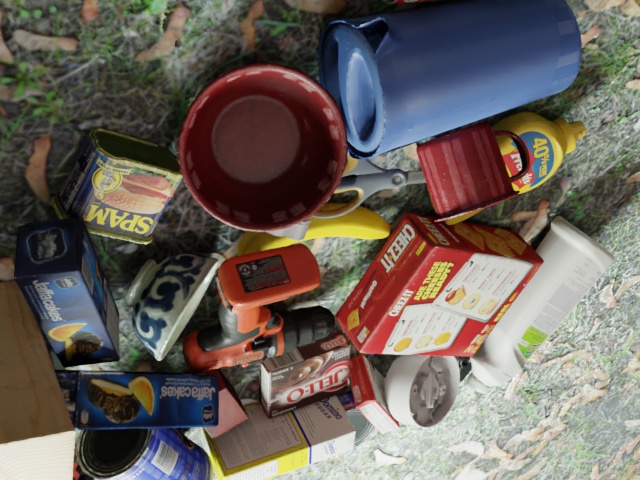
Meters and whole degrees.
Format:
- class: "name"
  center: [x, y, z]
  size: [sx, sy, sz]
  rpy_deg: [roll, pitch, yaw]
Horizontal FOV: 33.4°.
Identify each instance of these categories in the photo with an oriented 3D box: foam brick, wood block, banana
- class: "foam brick"
  center: [-0.129, 0.188, 1.268]
  size: [0.051, 0.053, 0.078]
  rpy_deg: [-30, 139, -3]
- class: "wood block"
  center: [-0.302, 0.142, 1.009]
  size: [0.090, 0.206, 0.091]
  rpy_deg: [-7, 132, -26]
- class: "banana"
  center: [-0.010, -0.010, 1.170]
  size: [0.197, 0.037, 0.070]
  rpy_deg: [-15, 142, -18]

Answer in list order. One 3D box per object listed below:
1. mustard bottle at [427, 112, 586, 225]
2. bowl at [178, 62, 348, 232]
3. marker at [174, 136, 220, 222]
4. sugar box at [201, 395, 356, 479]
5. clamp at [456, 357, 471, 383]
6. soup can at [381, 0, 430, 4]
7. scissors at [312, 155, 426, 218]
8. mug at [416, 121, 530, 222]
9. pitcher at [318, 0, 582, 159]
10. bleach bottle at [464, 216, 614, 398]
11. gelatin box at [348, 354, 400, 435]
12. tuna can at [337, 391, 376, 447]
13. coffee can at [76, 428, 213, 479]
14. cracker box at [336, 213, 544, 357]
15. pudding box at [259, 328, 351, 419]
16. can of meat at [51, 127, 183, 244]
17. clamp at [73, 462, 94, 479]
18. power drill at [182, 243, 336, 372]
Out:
- class: "mustard bottle"
  center: [0.215, -0.093, 1.208]
  size: [0.191, 0.058, 0.096]
  rpy_deg: [-23, 129, -11]
- class: "bowl"
  center: [-0.057, -0.092, 1.024]
  size: [0.162, 0.055, 0.162]
  rpy_deg: [-3, 105, -11]
- class: "marker"
  center: [-0.116, -0.059, 1.074]
  size: [0.020, 0.020, 0.121]
  rpy_deg: [-29, 138, -4]
- class: "sugar box"
  center: [-0.053, 0.244, 1.334]
  size: [0.176, 0.093, 0.048]
  rpy_deg: [-14, 135, -19]
- class: "clamp"
  center: [0.187, 0.143, 1.425]
  size: [0.171, 0.039, 0.120]
  rpy_deg: [-39, 128, 0]
- class: "soup can"
  center: [0.106, -0.256, 0.987]
  size: [0.102, 0.068, 0.068]
  rpy_deg: [-9, 133, -24]
- class: "scissors"
  center: [0.070, -0.081, 1.129]
  size: [0.201, 0.016, 0.096]
  rpy_deg: [-19, 115, -4]
- class: "mug"
  center: [0.159, -0.076, 1.097]
  size: [0.117, 0.093, 0.081]
  rpy_deg: [-20, 93, -6]
- class: "pitcher"
  center: [0.127, -0.165, 1.049]
  size: [0.242, 0.149, 0.145]
  rpy_deg: [-17, 104, -21]
- class: "bleach bottle"
  center: [0.268, 0.095, 1.376]
  size: [0.102, 0.068, 0.251]
  rpy_deg: [29, 101, -45]
- class: "gelatin box"
  center: [0.067, 0.199, 1.374]
  size: [0.030, 0.073, 0.089]
  rpy_deg: [-26, 139, 13]
- class: "tuna can"
  center: [0.033, 0.243, 1.426]
  size: [0.086, 0.034, 0.086]
  rpy_deg: [-16, 135, -17]
- class: "coffee can"
  center: [-0.203, 0.258, 1.251]
  size: [0.103, 0.103, 0.140]
  rpy_deg: [-35, 137, 2]
- class: "cracker box"
  center: [0.145, 0.058, 1.279]
  size: [0.213, 0.072, 0.164]
  rpy_deg: [8, 124, -44]
- class: "pudding box"
  center: [-0.019, 0.165, 1.320]
  size: [0.113, 0.039, 0.090]
  rpy_deg: [-15, 134, -18]
- class: "can of meat"
  center: [-0.189, -0.051, 1.011]
  size: [0.101, 0.057, 0.084]
  rpy_deg: [14, 118, -38]
- class: "clamp"
  center: [-0.254, 0.348, 1.313]
  size: [0.165, 0.036, 0.210]
  rpy_deg: [-1, 132, 16]
- class: "power drill"
  center: [-0.054, 0.077, 1.172]
  size: [0.184, 0.057, 0.188]
  rpy_deg: [-14, 152, -21]
